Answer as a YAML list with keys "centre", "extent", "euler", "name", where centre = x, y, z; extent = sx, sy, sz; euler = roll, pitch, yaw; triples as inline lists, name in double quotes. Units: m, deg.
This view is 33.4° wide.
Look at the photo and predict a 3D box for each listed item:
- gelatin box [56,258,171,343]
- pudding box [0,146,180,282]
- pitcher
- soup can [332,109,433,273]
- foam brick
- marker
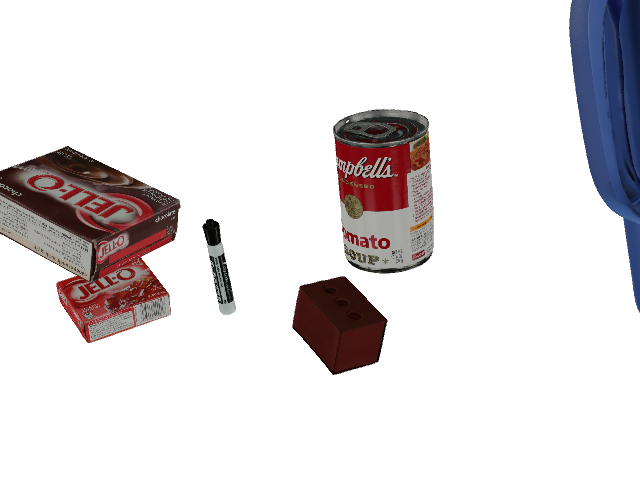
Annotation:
- centre: [-0.199, 0.055, 1.028]
  extent: [0.089, 0.030, 0.073]
  euler: [-19, 39, -25]
  name: "gelatin box"
- centre: [-0.170, -0.021, 0.750]
  extent: [0.114, 0.039, 0.089]
  euler: [23, 30, 24]
  name: "pudding box"
- centre: [0.215, -0.065, 0.590]
  extent: [0.149, 0.243, 0.145]
  euler: [-7, 22, 11]
  name: "pitcher"
- centre: [0.046, -0.036, 0.773]
  extent: [0.068, 0.102, 0.068]
  euler: [-4, 27, 2]
  name: "soup can"
- centre: [0.017, 0.077, 0.989]
  extent: [0.052, 0.051, 0.078]
  euler: [-12, 37, -30]
  name: "foam brick"
- centre: [-0.115, 0.030, 1.210]
  extent: [0.020, 0.121, 0.020]
  euler: [-6, 30, 4]
  name: "marker"
